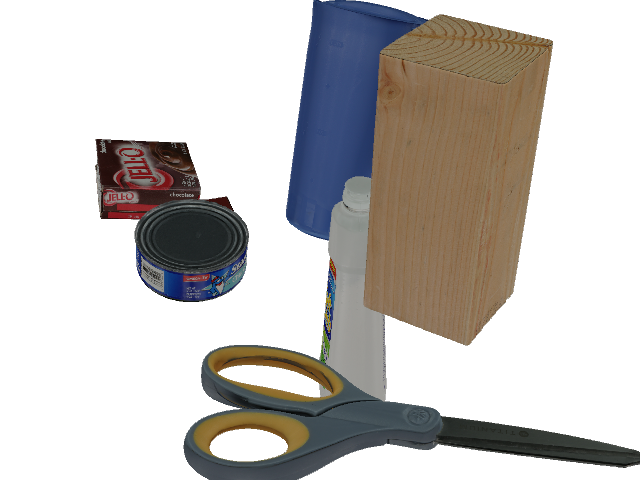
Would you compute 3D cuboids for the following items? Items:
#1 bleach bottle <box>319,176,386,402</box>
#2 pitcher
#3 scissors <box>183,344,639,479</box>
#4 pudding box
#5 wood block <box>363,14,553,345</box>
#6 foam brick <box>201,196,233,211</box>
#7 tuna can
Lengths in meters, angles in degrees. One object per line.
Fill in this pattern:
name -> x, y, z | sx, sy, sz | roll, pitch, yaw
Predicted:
bleach bottle -> 0.033, 0.048, 1.004 | 0.068, 0.251, 0.102 | 0, 36, -2
pitcher -> 0.043, -0.121, 1.108 | 0.145, 0.243, 0.149 | 11, 16, -1
scissors -> 0.028, 0.090, 0.463 | 0.202, 0.016, 0.096 | 15, 34, 22
pudding box -> -0.166, -0.058, 1.007 | 0.090, 0.039, 0.113 | 2, 25, -16
wood block -> 0.094, -0.042, 0.762 | 0.091, 0.206, 0.090 | 20, 37, 26
foam brick -> -0.136, -0.012, 1.215 | 0.078, 0.053, 0.051 | -10, 28, -11
tuna can -> -0.098, 0.007, 0.812 | 0.086, 0.034, 0.086 | 4, 39, -3
